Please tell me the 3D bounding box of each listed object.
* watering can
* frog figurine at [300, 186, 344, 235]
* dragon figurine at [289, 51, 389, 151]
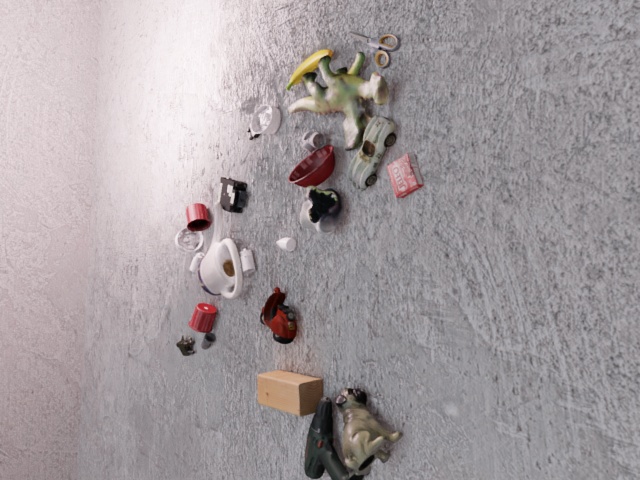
[{"bbox_3d":[-0.360,0.057,1.843,0.221,0.104,0.353,-36,64,43],"label":"watering can"},{"bbox_3d":[0.004,-0.073,1.458,0.156,0.123,0.139,95,150,-67],"label":"frog figurine"},{"bbox_3d":[0.050,-0.360,1.416,0.405,0.123,0.245,-31,73,54],"label":"dragon figurine"}]
